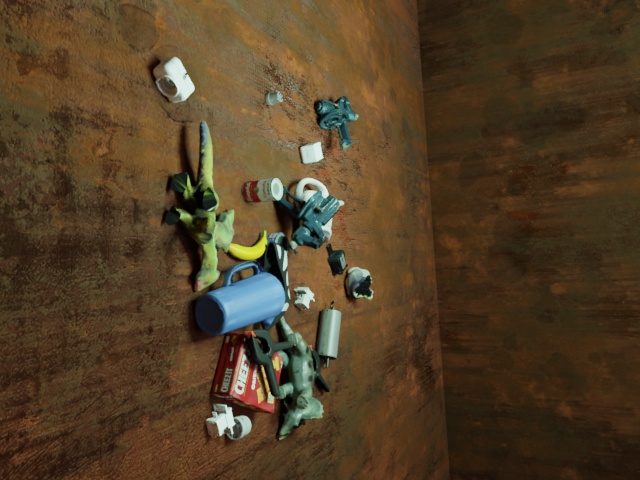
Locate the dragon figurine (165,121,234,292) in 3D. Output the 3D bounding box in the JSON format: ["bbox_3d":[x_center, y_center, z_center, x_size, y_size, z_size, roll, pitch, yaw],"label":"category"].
[{"bbox_3d":[-0.281,-0.075,1.329,0.239,0.122,0.416,63,32,-69],"label":"dragon figurine"}]

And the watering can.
[{"bbox_3d":[0.006,-0.093,1.849,0.345,0.104,0.227,23,66,-58],"label":"watering can"}]

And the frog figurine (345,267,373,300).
[{"bbox_3d":[0.155,0.169,2.134,0.135,0.123,0.162,61,-2,-25],"label":"frog figurine"}]
